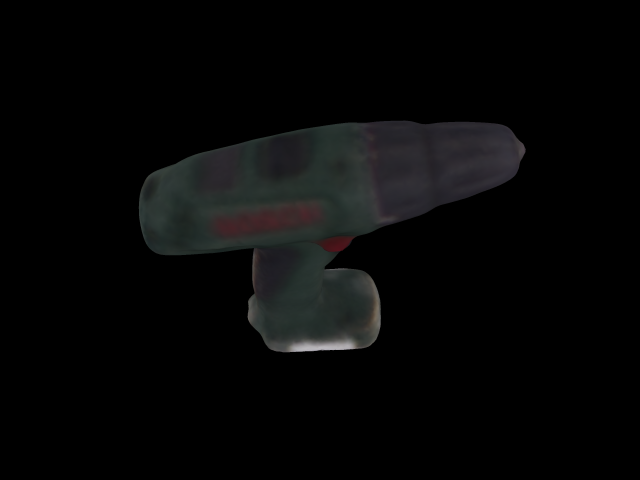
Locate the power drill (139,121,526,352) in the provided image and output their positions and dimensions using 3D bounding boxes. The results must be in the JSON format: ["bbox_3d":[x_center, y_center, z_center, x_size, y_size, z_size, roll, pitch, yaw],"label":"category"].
[{"bbox_3d":[0.004,0.001,0.400,0.229,0.208,0.075,-3,55,-2],"label":"power drill"}]
